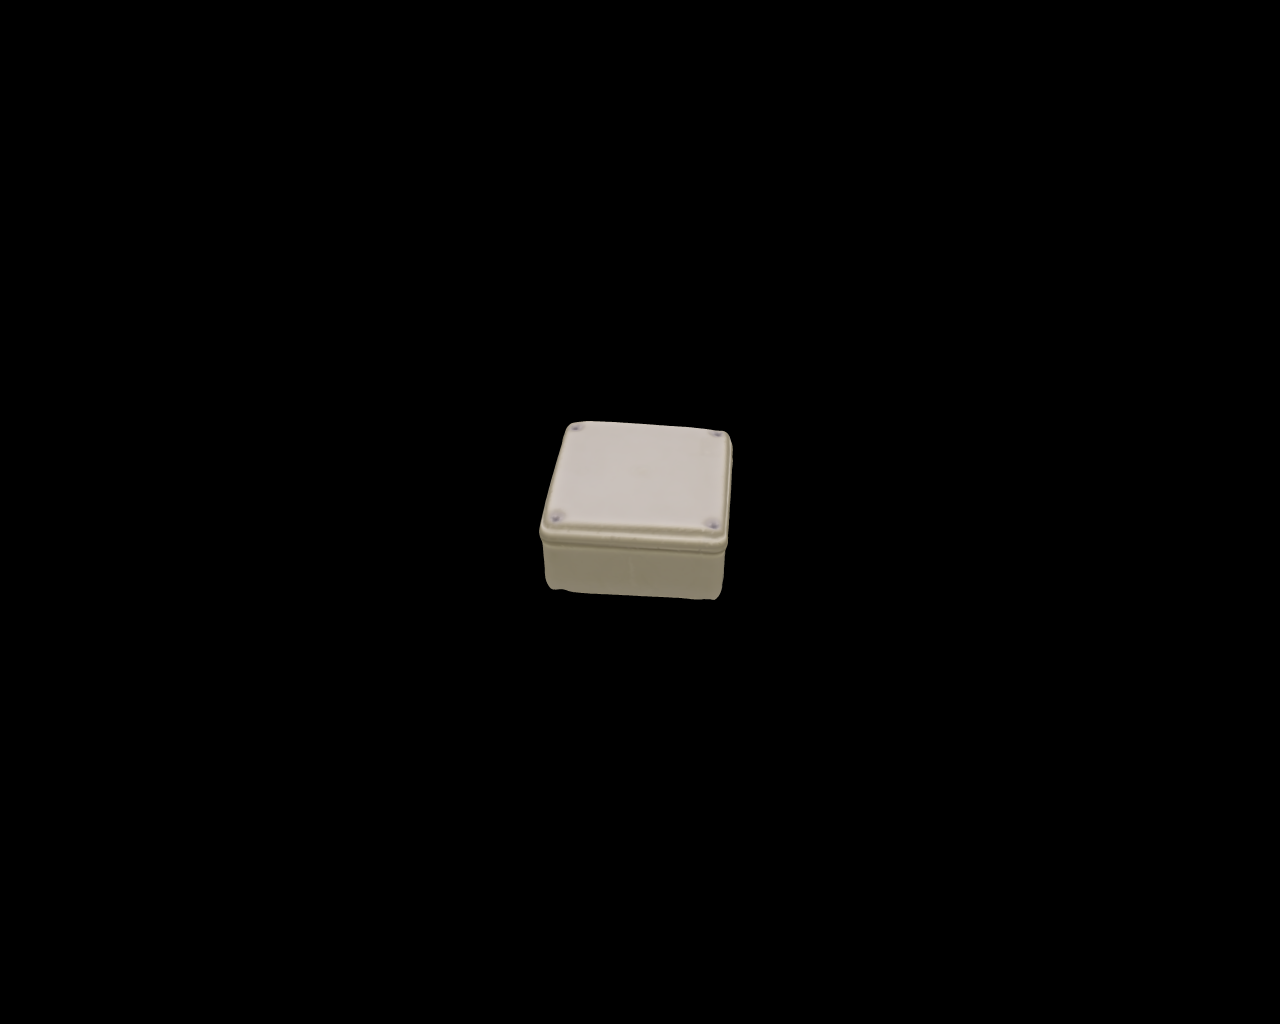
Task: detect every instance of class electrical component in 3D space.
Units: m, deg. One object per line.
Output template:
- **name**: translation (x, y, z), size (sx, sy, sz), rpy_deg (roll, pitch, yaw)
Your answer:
- **electrical component**: translation (0.001, -0.003, 0.650), size (0.109, 0.056, 0.109), rpy_deg (4, 40, 4)
